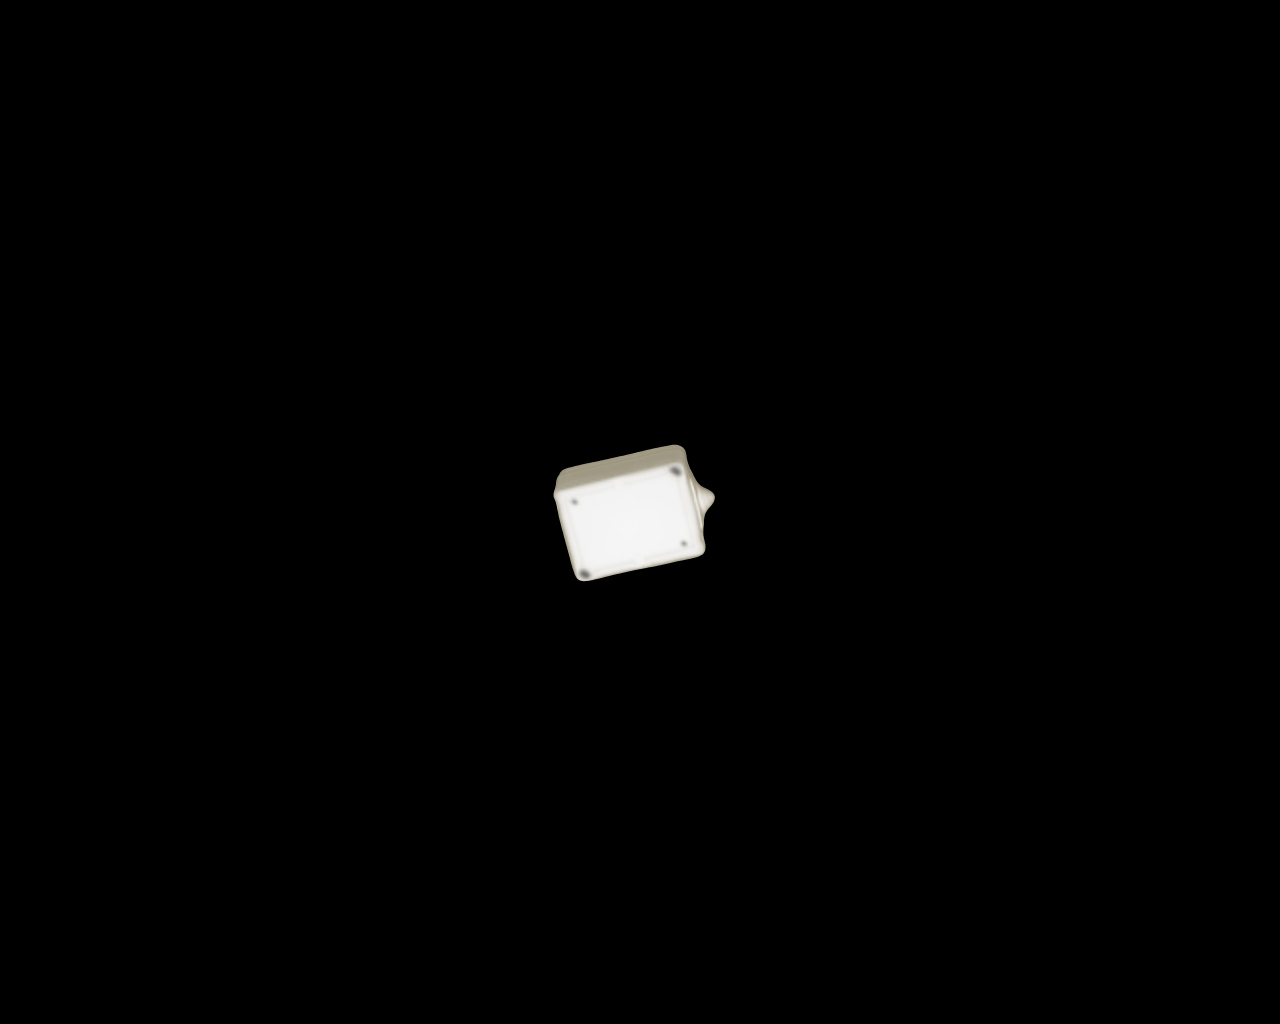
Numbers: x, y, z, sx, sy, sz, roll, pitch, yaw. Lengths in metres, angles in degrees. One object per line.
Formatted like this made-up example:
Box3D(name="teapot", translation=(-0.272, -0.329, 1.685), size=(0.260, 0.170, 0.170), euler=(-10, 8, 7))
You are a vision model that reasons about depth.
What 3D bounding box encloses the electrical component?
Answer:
Box3D(name="electrical component", translation=(0.001, -0.003, 0.650), size=(0.096, 0.061, 0.061), euler=(-13, 16, 4))
